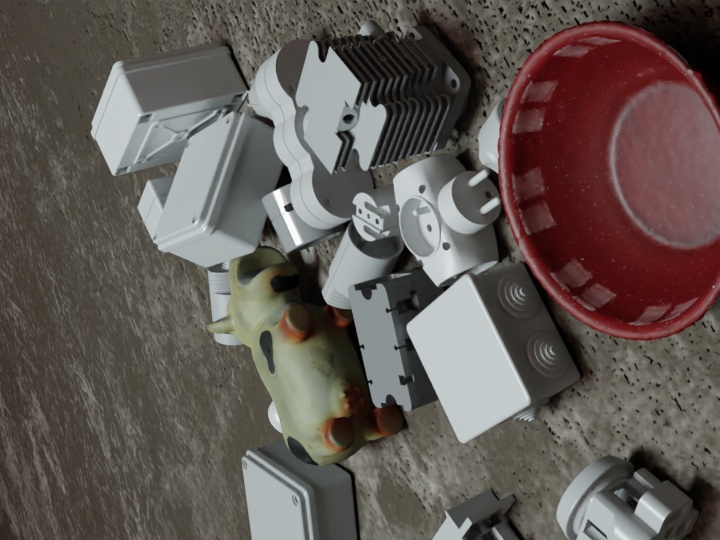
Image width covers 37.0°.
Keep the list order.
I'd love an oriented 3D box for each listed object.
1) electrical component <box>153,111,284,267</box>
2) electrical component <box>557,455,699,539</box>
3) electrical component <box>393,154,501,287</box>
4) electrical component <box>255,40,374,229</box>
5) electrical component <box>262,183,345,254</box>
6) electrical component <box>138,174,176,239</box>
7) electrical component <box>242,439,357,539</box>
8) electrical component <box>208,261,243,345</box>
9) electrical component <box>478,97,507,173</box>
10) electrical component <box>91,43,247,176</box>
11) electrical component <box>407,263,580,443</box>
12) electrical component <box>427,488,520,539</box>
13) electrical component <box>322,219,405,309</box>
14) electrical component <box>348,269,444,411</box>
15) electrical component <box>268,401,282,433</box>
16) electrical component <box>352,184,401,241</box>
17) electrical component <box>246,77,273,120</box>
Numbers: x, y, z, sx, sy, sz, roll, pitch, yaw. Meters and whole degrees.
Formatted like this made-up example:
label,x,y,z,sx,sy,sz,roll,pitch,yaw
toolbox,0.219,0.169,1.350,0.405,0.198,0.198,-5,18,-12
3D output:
label,x,y,z,sx,sy,sz,roll,pitch,yaw
electrical component,-0.116,-0.065,0.903,0.109,0.056,0.108,-14,56,59
electrical component,0.152,0.145,0.620,0.057,0.058,0.078,40,136,38
electrical component,0.064,-0.038,0.688,0.079,0.044,0.077,-37,72,56
electrical component,-0.026,-0.104,0.791,0.074,0.052,0.138,-20,87,59
electrical component,-0.043,-0.043,0.845,0.055,0.055,0.047,-26,85,58
electrical component,-0.146,-0.047,0.975,0.075,0.083,0.047,62,147,18
electrical component,-0.054,0.222,0.979,0.109,0.056,0.108,20,120,53
electrical component,-0.118,0.024,1.002,0.043,0.043,0.081,25,124,51
electrical component,0.097,-0.084,0.616,0.043,0.043,0.062,59,144,23
electrical component,-0.169,-0.141,0.947,0.056,0.109,0.108,63,147,13
electrical component,0.085,0.052,0.691,0.099,0.048,0.099,65,147,14
electrical component,0.087,0.199,0.762,0.063,0.042,0.081,54,144,27
electrical component,0.000,0.000,0.806,0.043,0.043,0.081,57,145,25
electrical component,0.036,0.047,0.759,0.050,0.056,0.089,-4,100,58
electrical component,-0.055,0.118,0.952,0.040,0.040,0.046,57,139,25
electrical component,0.023,-0.042,0.748,0.040,0.046,0.040,30,128,48
electrical component,-0.066,-0.138,0.853,0.046,0.040,0.040,20,120,60
